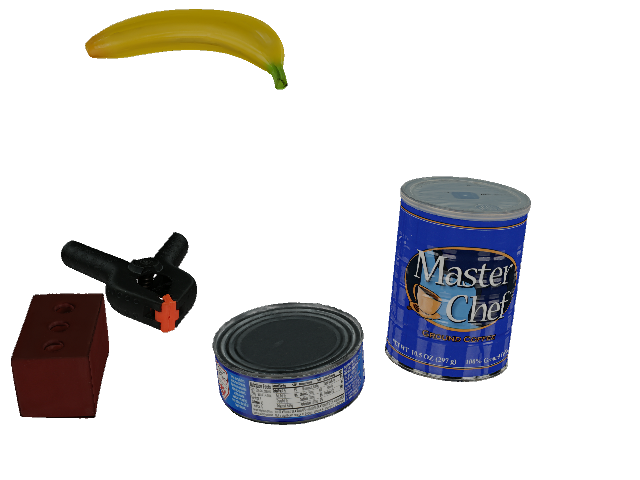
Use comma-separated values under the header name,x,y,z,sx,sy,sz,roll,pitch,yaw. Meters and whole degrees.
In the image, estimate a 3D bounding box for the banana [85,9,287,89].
name,x,y,z,sx,sy,sz,roll,pitch,yaw
banana,-0.112,-0.180,0.955,0.198,0.037,0.069,10,46,18

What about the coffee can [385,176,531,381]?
name,x,y,z,sx,sy,sz,roll,pitch,yaw
coffee can,0.109,0.029,0.862,0.103,0.140,0.103,4,18,-1

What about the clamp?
name,x,y,z,sx,sy,sz,roll,pitch,yaw
clamp,-0.151,0.032,0.964,0.120,0.039,0.172,-15,31,-28

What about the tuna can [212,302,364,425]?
name,x,y,z,sx,sy,sz,roll,pitch,yaw
tuna can,-0.017,0.069,0.609,0.086,0.034,0.086,-4,23,1

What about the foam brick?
name,x,y,z,sx,sy,sz,roll,pitch,yaw
foam brick,-0.179,0.079,0.743,0.053,0.051,0.078,0,31,-3
